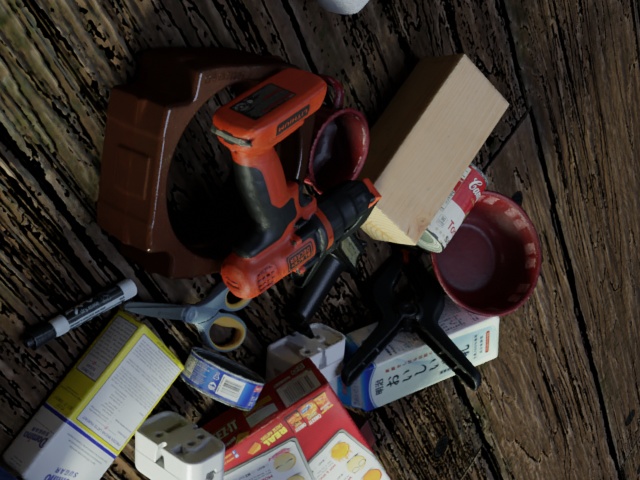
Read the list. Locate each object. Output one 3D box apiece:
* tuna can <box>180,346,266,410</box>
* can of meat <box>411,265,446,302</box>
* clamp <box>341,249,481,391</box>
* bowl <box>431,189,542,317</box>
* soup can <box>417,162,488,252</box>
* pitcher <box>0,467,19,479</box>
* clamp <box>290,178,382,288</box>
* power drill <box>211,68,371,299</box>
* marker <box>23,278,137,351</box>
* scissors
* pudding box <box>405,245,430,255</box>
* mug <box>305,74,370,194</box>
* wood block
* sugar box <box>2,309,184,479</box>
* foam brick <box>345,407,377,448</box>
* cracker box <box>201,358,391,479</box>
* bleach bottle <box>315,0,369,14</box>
[{"bbox_3d":[-0.102,0.145,1.116,0.086,0.086,0.034,27,89,-54],"label":"tuna can"},{"bbox_3d":[0.170,0.080,1.454,0.101,0.058,0.084,-35,136,-35],"label":"can of meat"},{"bbox_3d":[0.098,0.099,1.308,0.164,0.210,0.036,-2,139,-7],"label":"clamp"},{"bbox_3d":[0.199,0.019,1.350,0.161,0.055,0.162,4,80,-23],"label":"bowl"},{"bbox_3d":[0.145,-0.045,1.274,0.102,0.069,0.068,-55,143,-14],"label":"soup can"},{"bbox_3d":[-0.233,0.289,0.896,0.149,0.243,0.145,-19,122,-54],"label":"pitcher"},{"bbox_3d":[-0.007,0.001,1.133,0.172,0.039,0.120,-49,166,29],"label":"clamp"},{"bbox_3d":[-0.023,-0.058,0.978,0.184,0.057,0.187,-38,136,-34],"label":"power drill"},{"bbox_3d":[-0.220,0.068,0.978,0.120,0.020,0.020,-31,132,-39],"label":"marker"},{"bbox_3d":[-0.123,0.059,1.092,0.096,0.016,0.201,-63,148,-10],"label":"scissors"},{"bbox_3d":[0.117,-0.041,1.332,0.113,0.039,0.090,30,86,-52],"label":"pudding box"},{"bbox_3d":[-0.007,-0.112,1.094,0.093,0.082,0.117,-12,119,-48],"label":"mug"},{"bbox_3d":[0.112,-0.105,1.223,0.090,0.090,0.206,42,74,-26],"label":"wood block"},{"bbox_3d":[-0.213,0.163,1.019,0.176,0.048,0.093,-50,141,-15],"label":"sugar box"},{"bbox_3d":[0.023,0.242,1.339,0.053,0.078,0.051,-49,140,-25],"label":"foam brick"},{"bbox_3d":[-0.025,0.259,1.213,0.164,0.072,0.213,-34,124,-5],"label":"cracker box"},{"bbox_3d":[-0.020,-0.318,0.979,0.102,0.068,0.250,-61,142,-10],"label":"bleach bottle"}]
